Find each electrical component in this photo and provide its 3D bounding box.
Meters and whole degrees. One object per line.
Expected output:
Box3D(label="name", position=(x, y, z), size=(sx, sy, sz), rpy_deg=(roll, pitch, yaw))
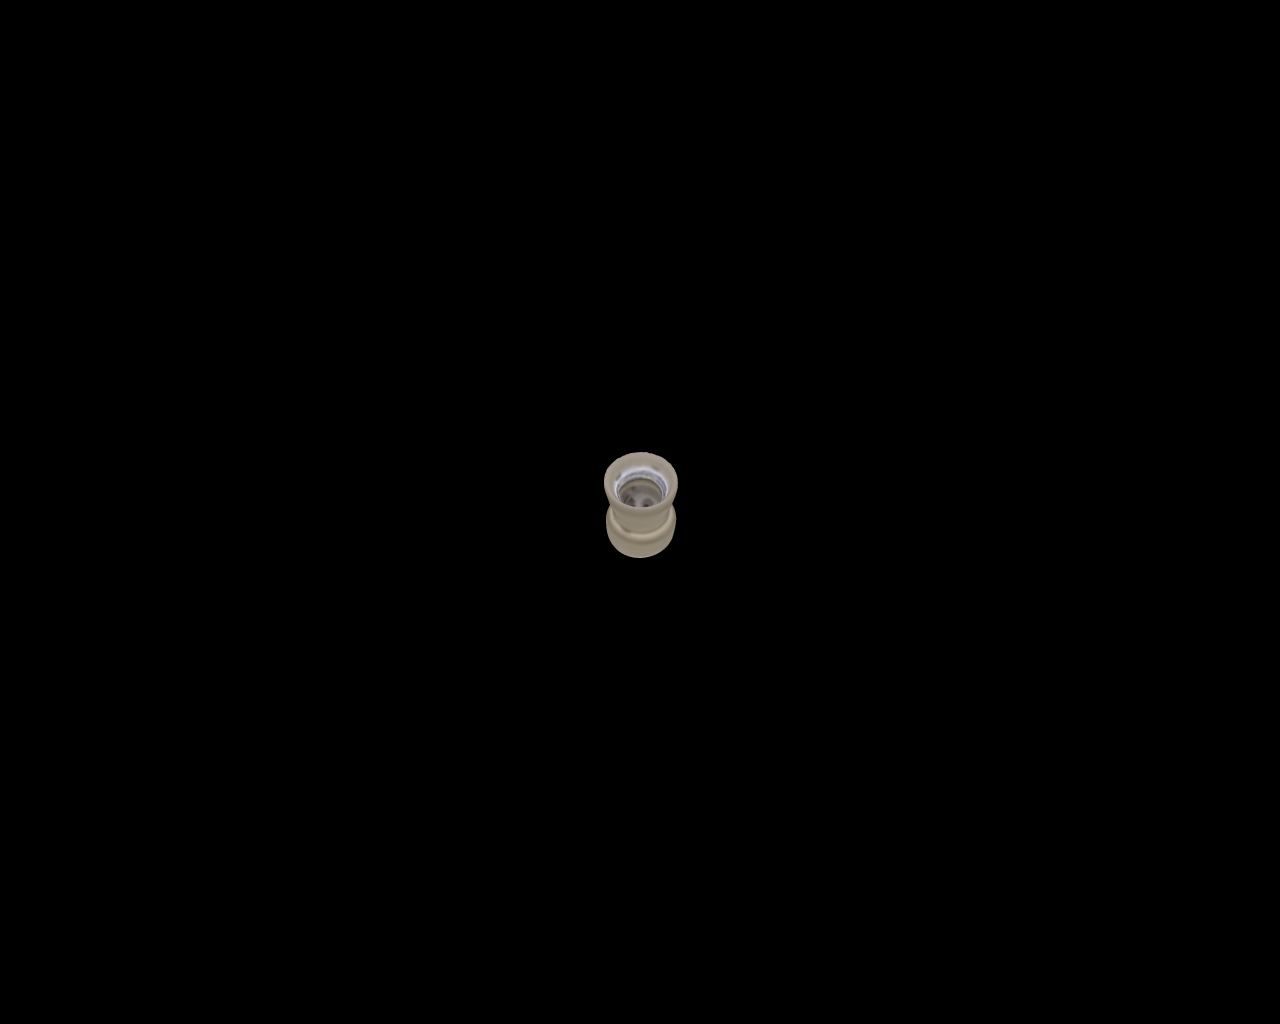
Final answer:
Box3D(label="electrical component", position=(0.001, -0.003, 0.650), size=(0.045, 0.045, 0.055), rpy_deg=(0, -37, 0))
